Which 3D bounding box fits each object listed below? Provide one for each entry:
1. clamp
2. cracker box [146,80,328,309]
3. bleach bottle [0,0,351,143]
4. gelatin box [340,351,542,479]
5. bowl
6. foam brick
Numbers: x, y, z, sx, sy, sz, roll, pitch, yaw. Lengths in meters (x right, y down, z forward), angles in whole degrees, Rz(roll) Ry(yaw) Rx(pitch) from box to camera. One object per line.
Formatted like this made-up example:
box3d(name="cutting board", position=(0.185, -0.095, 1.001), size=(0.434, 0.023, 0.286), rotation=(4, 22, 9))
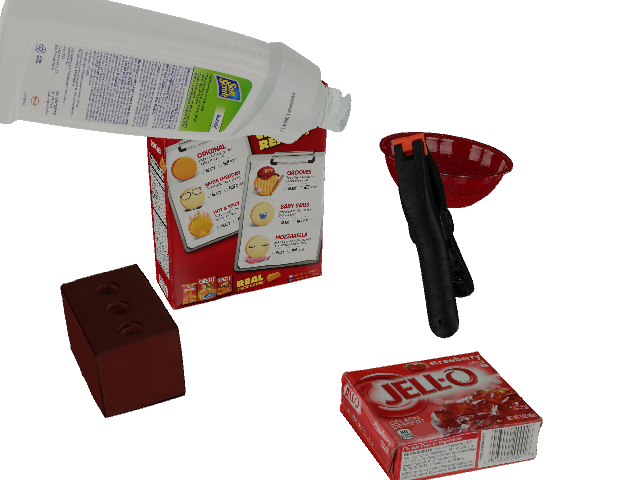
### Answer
box3d(name="clamp", position=(0.096, -0.003, 0.916), size=(0.039, 0.171, 0.120), rotation=(-17, 19, 14))
box3d(name="cracker box", position=(-0.081, -0.053, 1.037), size=(0.164, 0.214, 0.072), rotation=(-12, 32, -22))
box3d(name="bleach bottle", position=(-0.104, -0.112, 0.772), size=(0.250, 0.068, 0.103), rotation=(11, -44, -13))
box3d(name="gelatin box", position=(0.064, 0.095, 0.586), size=(0.089, 0.030, 0.073), rotation=(-5, 26, -20))
box3d(name="bowl", position=(0.147, -0.081, 1.285), size=(0.162, 0.055, 0.162), rotation=(7, 23, -3))
box3d(name="foam brick", position=(-0.122, 0.061, 0.656), size=(0.052, 0.051, 0.078), rotation=(-16, 37, -23))
